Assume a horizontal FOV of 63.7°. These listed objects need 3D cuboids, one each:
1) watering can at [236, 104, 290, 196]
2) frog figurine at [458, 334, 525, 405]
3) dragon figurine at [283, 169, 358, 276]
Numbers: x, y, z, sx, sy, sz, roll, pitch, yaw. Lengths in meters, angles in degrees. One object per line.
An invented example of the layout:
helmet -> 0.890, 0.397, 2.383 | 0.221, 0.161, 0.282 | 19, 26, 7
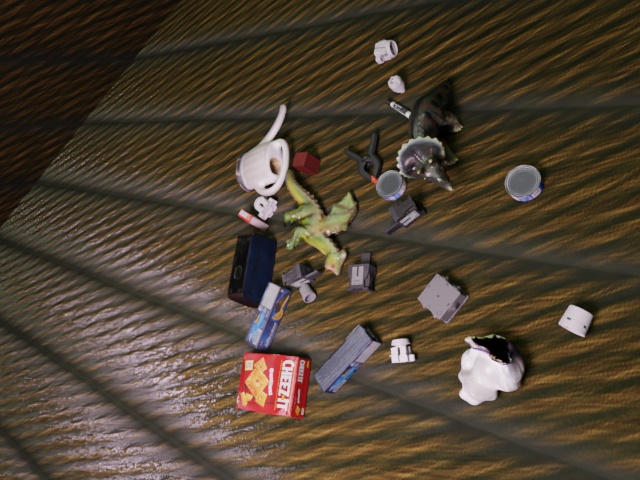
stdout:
watering can -> -0.196, -0.308, 1.851 | 0.222, 0.103, 0.354 | -16, 62, 34
frog figurine -> 0.378, 0.297, 1.147 | 0.138, 0.124, 0.156 | 18, 119, 34
dragon figurine -> 0.005, -0.081, 1.617 | 0.242, 0.120, 0.418 | -13, 63, 15
